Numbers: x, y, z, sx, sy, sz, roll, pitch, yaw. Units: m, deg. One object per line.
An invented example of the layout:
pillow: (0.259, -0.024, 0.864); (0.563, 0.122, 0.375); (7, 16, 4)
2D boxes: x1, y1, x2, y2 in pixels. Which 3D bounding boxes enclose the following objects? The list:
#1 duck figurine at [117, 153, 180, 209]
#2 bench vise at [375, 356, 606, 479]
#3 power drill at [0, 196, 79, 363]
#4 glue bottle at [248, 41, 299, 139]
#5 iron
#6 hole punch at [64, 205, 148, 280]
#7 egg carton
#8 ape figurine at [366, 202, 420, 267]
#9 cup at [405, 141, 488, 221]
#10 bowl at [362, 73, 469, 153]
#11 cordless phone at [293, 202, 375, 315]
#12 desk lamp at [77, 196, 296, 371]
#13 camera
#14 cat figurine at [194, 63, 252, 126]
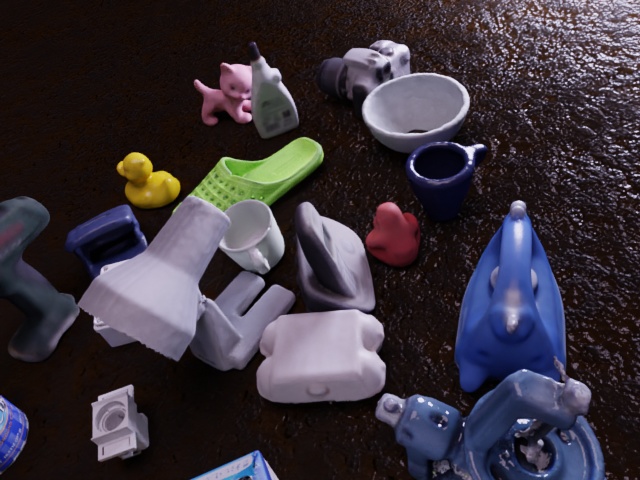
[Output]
duck figurine: (-0.288, -0.105, 0.946); (0.104, 0.086, 0.077); (10, 52, 23)
bench vise: (0.145, 0.174, 0.489); (0.207, 0.220, 0.121); (-3, 48, 13)
power drill: (-0.414, 0.066, 0.742); (0.075, 0.209, 0.230); (6, 51, 20)
glue bottle: (-0.090, -0.256, 0.971); (0.078, 0.173, 0.037); (-21, 47, -4)
iron: (0.217, 0.041, 0.644); (0.118, 0.142, 0.258); (3, 50, 17)
hole punch: (-0.330, -0.009, 0.867); (0.109, 0.091, 0.100); (-29, 48, -12)
egg carton: (0.001, 0.138, 0.663); (0.150, 0.069, 0.107); (-6, 48, 9)
ape figurine: (0.096, -0.013, 0.759); (0.078, 0.092, 0.076); (-16, 47, 0)
cup: (0.179, -0.080, 0.795); (0.118, 0.095, 0.091); (-26, 47, -8)
bowl: (0.154, -0.190, 0.914); (0.167, 0.075, 0.167); (-7, 47, 8)
cordless phone: (0.006, 0.003, 0.704); (0.094, 0.185, 0.147); (-14, 47, 2)
desk lamp: (-0.147, 0.065, 0.669); (0.117, 0.214, 0.203); (21, 57, 30)
camera: (0.071, -0.299, 1.017); (0.136, 0.101, 0.143); (21, 57, 30)
cat figurine: (-0.168, -0.277, 1.048); (0.127, 0.118, 0.067); (-2, 49, 13)
